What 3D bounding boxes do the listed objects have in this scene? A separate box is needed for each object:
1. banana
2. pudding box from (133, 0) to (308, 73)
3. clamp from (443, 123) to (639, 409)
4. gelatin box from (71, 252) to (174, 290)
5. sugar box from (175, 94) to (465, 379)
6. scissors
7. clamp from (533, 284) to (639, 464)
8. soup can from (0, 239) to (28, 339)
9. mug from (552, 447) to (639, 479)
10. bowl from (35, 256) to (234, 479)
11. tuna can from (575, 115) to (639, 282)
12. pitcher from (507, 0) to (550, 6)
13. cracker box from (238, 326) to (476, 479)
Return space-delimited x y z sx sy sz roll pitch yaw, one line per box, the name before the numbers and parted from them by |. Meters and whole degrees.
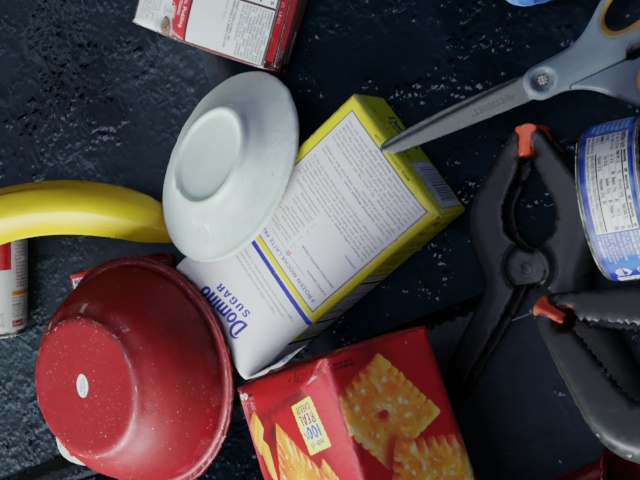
banana | -0.193 -0.009 0.740 0.198 0.037 0.069 -14 123 7
pudding box | -0.062 -0.168 0.697 0.114 0.039 0.090 22 103 24
clamp | 0.116 0.022 0.612 0.120 0.039 0.171 -11 83 23
gelatin box | -0.133 0.059 0.754 0.073 0.030 0.089 -13 87 30
sugar box | -0.004 0.001 0.672 0.176 0.048 0.093 -42 72 28
scissors | 0.139 -0.076 0.581 0.202 0.016 0.096 -38 83 11
clamp | 0.205 0.073 0.522 0.210 0.036 0.164 37 90 29
soup can | -0.253 0.019 0.796 0.069 0.068 0.102 4 96 28
mug | 0.137 0.162 0.570 0.082 0.117 0.093 -34 44 31
bowl | -0.136 0.092 0.703 0.162 0.055 0.162 4 97 34
tuna can | 0.163 -0.021 0.557 0.034 0.086 0.086 -11 88 30
pitcher | 0.091 -0.256 0.567 0.149 0.144 0.243 -39 78 38
cracker box | 0.030 0.167 0.603 0.164 0.072 0.214 -30 75 66
